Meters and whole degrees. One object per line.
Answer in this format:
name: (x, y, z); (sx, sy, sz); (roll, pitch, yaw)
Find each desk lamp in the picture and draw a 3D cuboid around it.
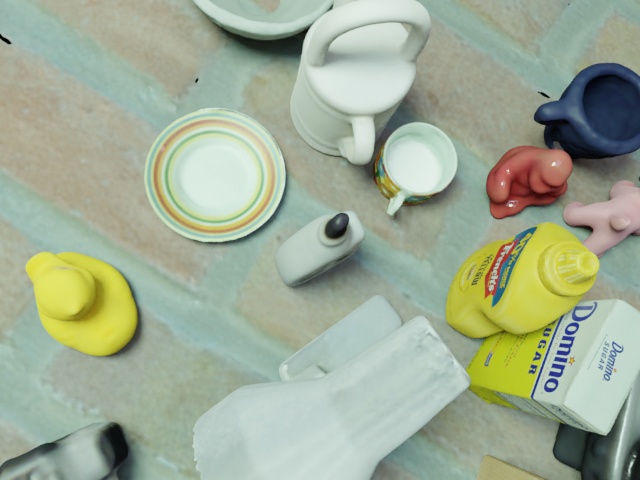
desk lamp: (0.015, 0.124, 0.434); (0.203, 0.213, 0.118); (-36, 86, -13)

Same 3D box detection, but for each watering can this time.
watering can: (0.029, -0.158, 0.498); (0.101, 0.194, 0.173); (-25, 84, -12)

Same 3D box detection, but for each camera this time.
camera: (-0.209, 0.230, 0.438); (0.143, 0.100, 0.137); (-24, 84, -12)

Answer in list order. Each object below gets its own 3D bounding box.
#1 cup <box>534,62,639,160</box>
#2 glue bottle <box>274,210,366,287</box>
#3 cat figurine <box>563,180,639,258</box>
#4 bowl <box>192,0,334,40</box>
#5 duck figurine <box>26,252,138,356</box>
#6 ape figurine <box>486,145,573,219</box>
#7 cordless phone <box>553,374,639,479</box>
cup: (0.257, -0.116, 0.576); (0.118, 0.095, 0.092); (-5, 80, -9)
glue bottle: (0.004, 0.002, 0.475); (0.078, 0.173, 0.037); (-26, 84, -12)
cat figurine: (0.325, -0.038, 0.561); (0.128, 0.117, 0.067); (-27, 84, -12)
bowl: (-0.059, -0.264, 0.565); (0.167, 0.074, 0.167); (2, 79, -8)
duck figurine: (-0.203, 0.051, 0.479); (0.077, 0.086, 0.104); (-42, 88, -13)
ape figurine: (0.210, -0.062, 0.560); (0.078, 0.092, 0.076); (17, 78, -5)
cordless phone: (0.294, 0.163, 0.484); (0.094, 0.185, 0.148); (18, 78, -5)
